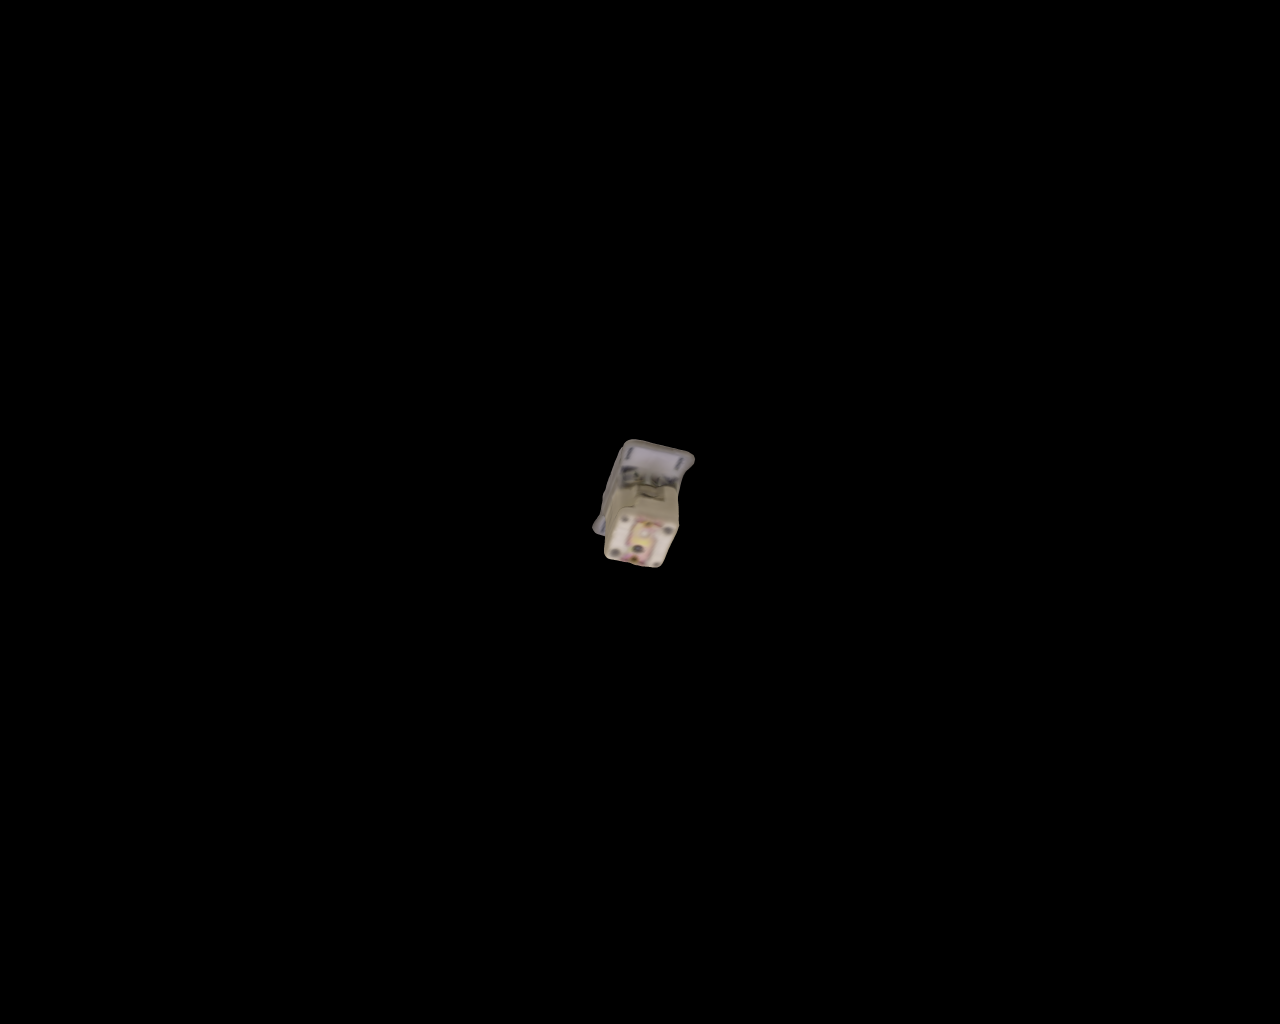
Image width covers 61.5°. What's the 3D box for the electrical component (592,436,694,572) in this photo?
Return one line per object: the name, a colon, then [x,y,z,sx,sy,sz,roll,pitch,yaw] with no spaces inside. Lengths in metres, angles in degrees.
electrical component: [0.001,-0.003,0.650,0.042,0.064,0.080,11,-47,-11]
